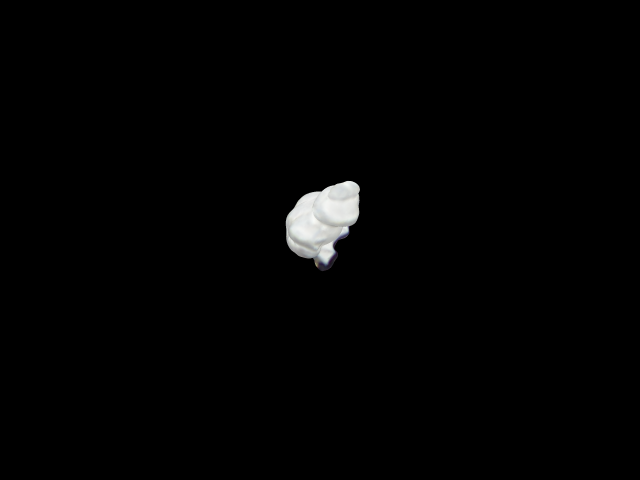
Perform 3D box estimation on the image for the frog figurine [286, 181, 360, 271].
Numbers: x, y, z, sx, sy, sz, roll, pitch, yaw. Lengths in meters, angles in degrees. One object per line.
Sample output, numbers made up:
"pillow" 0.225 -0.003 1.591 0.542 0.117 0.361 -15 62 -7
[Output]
"frog figurine" 0.003 -0.043 0.850 0.124 0.139 0.156 40 -23 21
